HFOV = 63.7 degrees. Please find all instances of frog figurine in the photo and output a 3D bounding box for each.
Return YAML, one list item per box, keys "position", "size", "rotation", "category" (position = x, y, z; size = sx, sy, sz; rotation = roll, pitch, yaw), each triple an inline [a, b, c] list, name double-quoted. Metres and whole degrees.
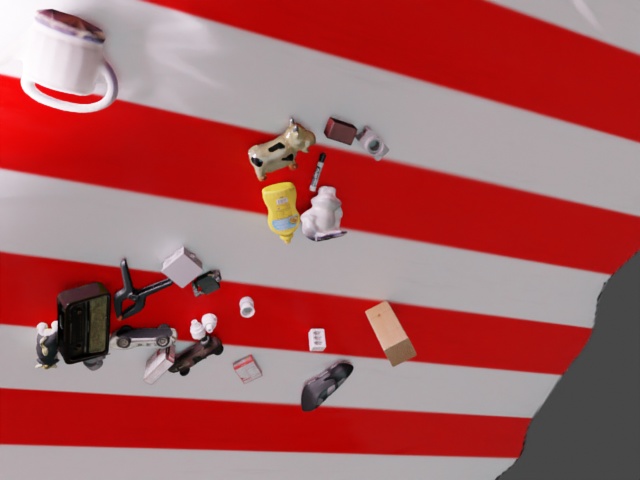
- position: [0.005, -0.078, 1.552]
  size: [0.138, 0.160, 0.121]
  rotation: [-11, -6, -19]
  category: "frog figurine"

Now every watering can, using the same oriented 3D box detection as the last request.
- position: [-0.643, -0.427, 1.196]
  size: [0.346, 0.221, 0.106]
  rotation: [14, 22, -21]
  category: "watering can"
